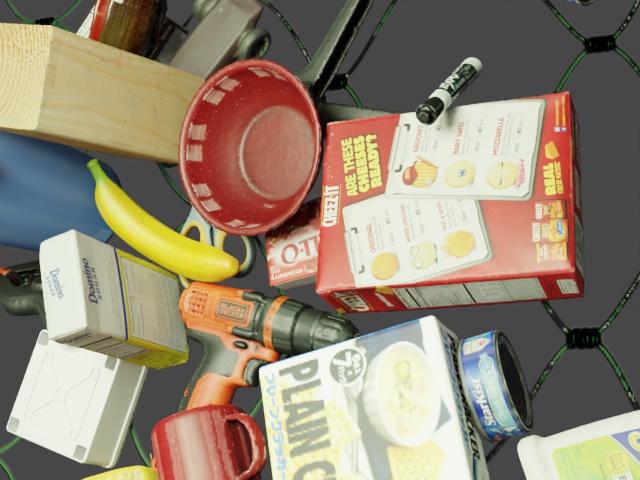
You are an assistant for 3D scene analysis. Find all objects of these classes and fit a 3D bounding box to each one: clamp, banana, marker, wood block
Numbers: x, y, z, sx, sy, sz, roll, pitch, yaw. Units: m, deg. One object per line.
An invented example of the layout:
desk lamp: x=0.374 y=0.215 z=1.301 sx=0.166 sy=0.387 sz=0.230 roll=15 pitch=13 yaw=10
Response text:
clamp: x=0.000 y=-0.125 z=1.022 sx=0.210 sy=0.036 sz=0.165 roll=-35 pitch=64 yaw=17
clamp: x=-0.264 y=0.048 z=1.093 sx=0.172 sy=0.120 sz=0.039 roll=18 pitch=129 yaw=41
banana: x=-0.154 y=-0.004 z=1.024 sx=0.198 sy=0.069 sz=0.037 roll=32 pitch=65 yaw=22
marker: x=0.110 y=-0.126 z=0.905 sx=0.020 sy=0.121 sz=0.020 roll=14 pitch=124 yaw=22
wood block: x=-0.209 y=-0.130 z=0.978 sx=0.091 sy=0.205 sz=0.090 roll=9 pitch=90 yaw=31

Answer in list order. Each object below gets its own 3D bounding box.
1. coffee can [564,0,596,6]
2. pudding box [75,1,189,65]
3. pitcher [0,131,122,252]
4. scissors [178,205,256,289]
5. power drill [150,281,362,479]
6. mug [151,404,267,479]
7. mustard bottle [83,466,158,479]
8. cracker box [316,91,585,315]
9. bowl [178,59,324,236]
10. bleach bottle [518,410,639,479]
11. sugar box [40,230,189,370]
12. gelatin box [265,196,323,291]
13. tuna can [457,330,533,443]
coffee can: x=0.180 y=-0.270 z=0.936 sx=0.140 sy=0.102 sz=0.103 roll=21 pitch=85 yaw=30
pudding box: x=-0.210 y=-0.215 z=1.155 sx=0.114 sy=0.039 sz=0.090 roll=32 pitch=91 yaw=32
pitcher: x=-0.316 y=-0.058 z=1.041 sx=0.145 sy=0.242 sz=0.149 roll=-41 pitch=61 yaw=16
scissors: x=-0.099 y=-0.047 z=1.039 sx=0.096 sy=0.016 sz=0.202 roll=7 pitch=92 yaw=26
power drill: x=-0.065 y=0.139 z=0.969 sx=0.185 sy=0.057 sz=0.187 roll=12 pitch=79 yaw=29
mug: x=-0.086 y=0.182 z=0.879 sx=0.117 sy=0.093 sz=0.081 roll=-38 pitch=58 yaw=39
mustard bottle: x=-0.177 y=0.310 z=0.973 sx=0.096 sy=0.058 sz=0.191 roll=-20 pitch=67 yaw=21
cracker box: x=0.111 y=-0.027 z=0.900 sx=0.214 sy=0.072 sz=0.164 roll=-6 pitch=64 yaw=21
bowl: x=-0.053 y=-0.083 z=0.989 sx=0.162 sy=0.055 sz=0.162 roll=-1 pitch=88 yaw=33
bleach bottle: x=0.281 y=0.156 z=0.785 sx=0.251 sy=0.068 sz=0.102 roll=-24 pitch=66 yaw=17
sugar box: x=-0.186 y=0.060 z=0.982 sx=0.048 sy=0.176 sz=0.093 roll=-20 pitch=67 yaw=20
gelatin box: x=-0.006 y=0.001 z=0.992 sx=0.089 sy=0.030 sz=0.073 roll=-15 pitch=69 yaw=22
tuna can: x=0.141 y=0.116 z=0.853 sx=0.034 sy=0.086 sz=0.086 roll=-19 pitch=67 yaw=19
